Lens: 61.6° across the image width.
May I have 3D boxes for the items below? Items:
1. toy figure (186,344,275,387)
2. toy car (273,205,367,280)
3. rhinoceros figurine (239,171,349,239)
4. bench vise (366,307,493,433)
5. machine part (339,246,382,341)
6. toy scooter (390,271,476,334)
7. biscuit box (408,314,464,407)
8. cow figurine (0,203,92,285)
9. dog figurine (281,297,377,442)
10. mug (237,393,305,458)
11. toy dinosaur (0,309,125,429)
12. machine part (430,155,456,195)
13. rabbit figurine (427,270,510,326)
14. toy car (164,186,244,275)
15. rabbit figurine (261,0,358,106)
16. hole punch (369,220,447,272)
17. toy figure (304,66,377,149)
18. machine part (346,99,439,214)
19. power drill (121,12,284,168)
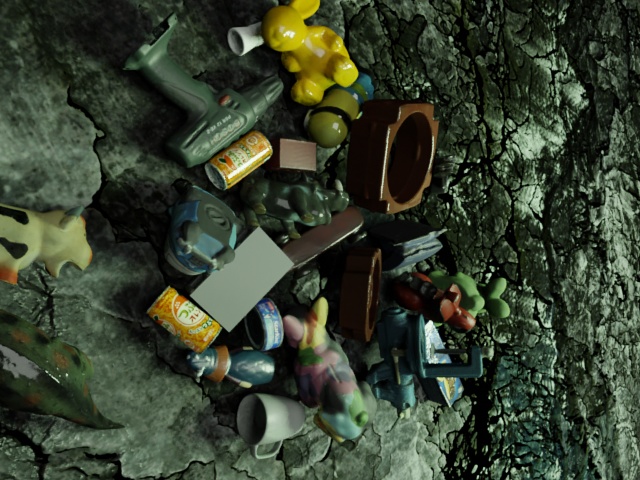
[{"bbox_3d":[-0.150,0.206,0.882,0.154,0.064,0.057,15,120,-29],"label":"toy figure"},{"bbox_3d":[-0.002,-0.003,0.978,0.202,0.053,0.089,-34,94,-28],"label":"toy car"},{"bbox_3d":[-0.044,-0.065,0.921,0.190,0.073,0.112,4,57,-16],"label":"rhinoceros figurine"},{"bbox_3d":[0.203,0.236,1.016,0.129,0.241,0.223,10,76,-73],"label":"bench vise"},{"bbox_3d":[0.074,0.096,0.979,0.179,0.056,0.179,4,90,-78],"label":"machine part"},{"bbox_3d":[0.218,0.111,1.043,0.075,0.184,0.135,-55,158,-16],"label":"toy scooter"},{"bbox_3d":[0.234,0.256,1.141,0.059,0.063,0.202,-39,112,-28],"label":"biscuit box"},{"bbox_3d":[-0.395,-0.008,0.696,0.195,0.086,0.127,26,76,-27],"label":"cow figurine"},{"bbox_3d":[0.006,0.210,0.921,0.108,0.192,0.219,-26,120,-18],"label":"dog figurine"},{"bbox_3d":[-0.078,0.316,0.922,0.107,0.081,0.109,10,81,-43],"label":"mug"},{"bbox_3d":[-0.373,0.147,0.649,0.404,0.192,0.131,39,73,-27],"label":"toy dinosaur"},{"bbox_3d":[0.253,-0.138,1.114,0.039,0.139,0.084,18,84,10],"label":"machine part"},{"bbox_3d":[0.327,0.119,1.163,0.170,0.159,0.121,2,81,-49],"label":"rabbit figurine"},{"bbox_3d":[-0.186,0.000,0.818,0.109,0.162,0.103,35,116,-26],"label":"toy car"},{"bbox_3d":[-0.028,-0.334,0.896,0.173,0.122,0.162,18,64,-48],"label":"rabbit figurine"},{"bbox_3d":[0.170,0.018,1.064,0.142,0.116,0.092,-13,107,-33],"label":"hole punch"},{"bbox_3d":[0.041,-0.244,0.978,0.082,0.089,0.180,47,69,-18],"label":"toy figure"},{"bbox_3d":[0.135,-0.159,1.005,0.201,0.087,0.200,-21,121,-51],"label":"machine part"},{"bbox_3d":[-0.186,-0.243,0.838,0.232,0.086,0.207,-52,125,-19],"label":"power drill"}]
